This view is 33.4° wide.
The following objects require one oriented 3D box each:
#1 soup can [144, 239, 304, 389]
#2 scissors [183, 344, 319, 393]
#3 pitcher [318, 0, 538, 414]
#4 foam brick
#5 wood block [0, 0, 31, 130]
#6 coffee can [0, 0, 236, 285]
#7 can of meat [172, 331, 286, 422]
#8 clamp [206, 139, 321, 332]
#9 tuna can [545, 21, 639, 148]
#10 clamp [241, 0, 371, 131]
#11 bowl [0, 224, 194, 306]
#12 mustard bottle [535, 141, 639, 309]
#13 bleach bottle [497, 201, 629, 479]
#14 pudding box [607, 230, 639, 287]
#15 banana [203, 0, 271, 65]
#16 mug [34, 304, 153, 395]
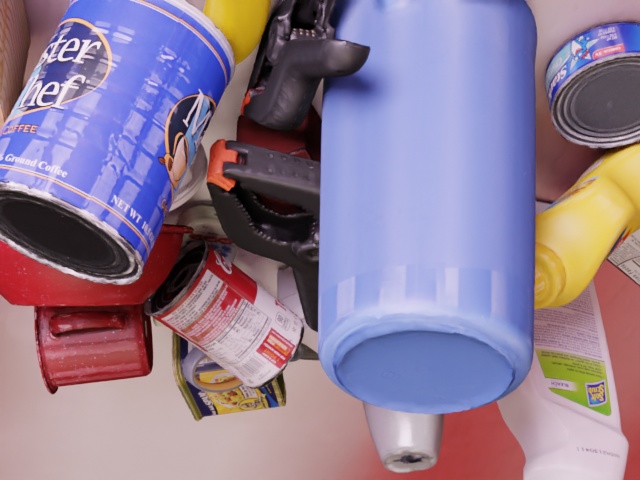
[{"bbox_3d":[-0.070,0.056,0.790,0.102,0.068,0.069,40,128,-23],"label":"soup can"},{"bbox_3d":[-0.029,0.075,0.891,0.201,0.016,0.096,-10,111,-41],"label":"scissors"},{"bbox_3d":[0.064,-0.025,0.607,0.149,0.242,0.145,19,142,-18],"label":"pitcher"},{"bbox_3d":[-0.018,-0.051,0.730,0.053,0.051,0.078,-14,142,18],"label":"foam brick"},{"bbox_3d":[-0.276,-0.116,0.591,0.206,0.091,0.090,1,144,-4],"label":"wood block"},{"bbox_3d":[-0.119,-0.060,0.596,0.103,0.140,0.103,18,156,8],"label":"coffee can"},{"bbox_3d":[-0.079,0.114,0.946,0.084,0.057,0.102,-8,144,4],"label":"can of meat"},{"bbox_3d":[-0.005,0.001,0.723,0.209,0.036,0.165,29,137,-34],"label":"clamp"},{"bbox_3d":[0.190,-0.100,0.690,0.086,0.034,0.086,-2,144,-1],"label":"tuna can"},{"bbox_3d":[-0.008,-0.124,0.611,0.039,0.120,0.172,16,161,-18],"label":"clamp"},{"bbox_3d":[-0.169,0.017,0.743,0.162,0.055,0.162,0,179,0],"label":"bowl"},{"bbox_3d":[0.169,-0.004,0.702,0.058,0.191,0.096,50,133,7],"label":"mustard bottle"},{"bbox_3d":[0.157,0.087,0.758,0.102,0.251,0.068,9,142,-16],"label":"bleach bottle"},{"bbox_3d":[0.272,-0.012,0.812,0.114,0.039,0.089,-27,138,33],"label":"pudding box"},{"bbox_3d":[-0.060,-0.147,0.587,0.069,0.037,0.198,-14,155,-11],"label":"banana"},{"bbox_3d":[-0.179,0.070,0.846,0.081,0.093,0.117,-6,166,-4],"label":"mug"}]
